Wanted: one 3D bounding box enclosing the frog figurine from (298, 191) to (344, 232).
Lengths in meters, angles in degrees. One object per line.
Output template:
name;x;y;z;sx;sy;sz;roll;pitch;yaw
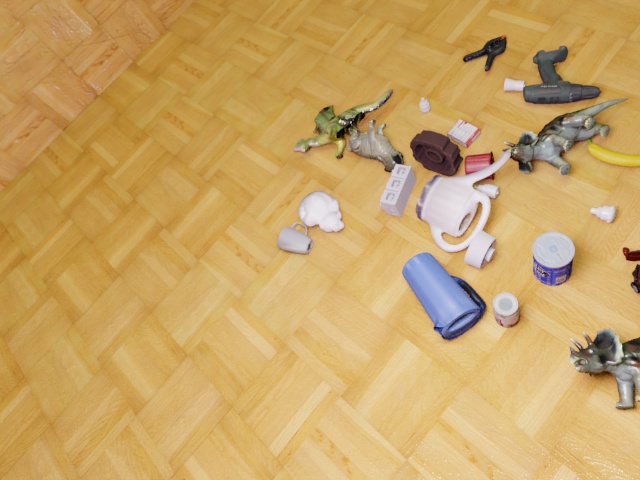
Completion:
frog figurine;0.005;-0.088;1.752;0.138;0.120;0.162;-24;43;-14

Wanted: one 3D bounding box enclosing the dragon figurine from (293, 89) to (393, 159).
dragon figurine;0.069;-0.455;1.945;0.412;0.120;0.246;-44;48;-7

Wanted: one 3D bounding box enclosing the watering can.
watering can;0.427;-0.138;1.581;0.226;0.104;0.345;29;101;33
